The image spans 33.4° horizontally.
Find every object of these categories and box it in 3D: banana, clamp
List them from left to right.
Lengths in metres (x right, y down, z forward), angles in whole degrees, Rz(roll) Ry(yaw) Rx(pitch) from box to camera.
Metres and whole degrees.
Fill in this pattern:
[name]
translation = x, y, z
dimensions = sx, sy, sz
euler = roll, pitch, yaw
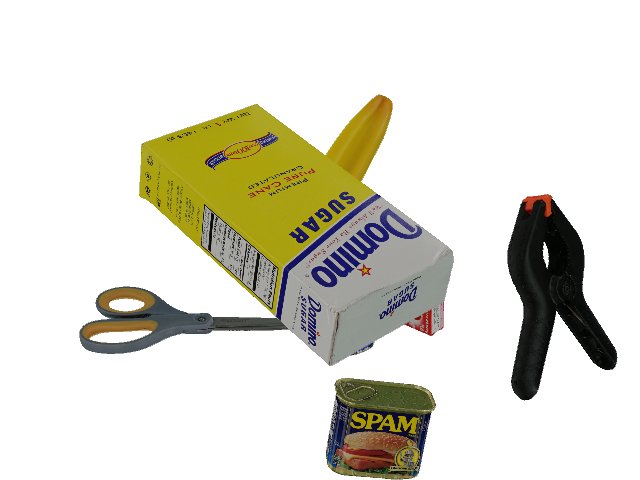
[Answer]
[banana]
translation = 0.006, -0.030, 0.863
dimensions = 0.037, 0.197, 0.070
euler = 34, -26, -15
[clamp]
translation = 0.192, 0.050, 0.909
dimensions = 0.120, 0.171, 0.039
euler = -23, 7, -40

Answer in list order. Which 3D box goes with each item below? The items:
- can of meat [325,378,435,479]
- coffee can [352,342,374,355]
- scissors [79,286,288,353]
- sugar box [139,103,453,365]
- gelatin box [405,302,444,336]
[can of meat]
translation = 0.059, 0.194, 1.091
dimensions = 0.102, 0.084, 0.057
euler = 7, 18, -7
[coffee can]
translation = 0.027, 0.080, 1.523
dimensions = 0.103, 0.140, 0.103
euler = -1, 21, 0
[scissors]
translation = -0.120, 0.065, 0.976
dimensions = 0.201, 0.016, 0.096
euler = -8, 35, -15
[sugar box]
translation = -0.017, -0.011, 0.616
dimensions = 0.093, 0.048, 0.176
euler = -26, 48, -36
[gelatin box]
translation = 0.118, 0.066, 1.339
dimensions = 0.073, 0.089, 0.030
euler = 21, 34, 39
